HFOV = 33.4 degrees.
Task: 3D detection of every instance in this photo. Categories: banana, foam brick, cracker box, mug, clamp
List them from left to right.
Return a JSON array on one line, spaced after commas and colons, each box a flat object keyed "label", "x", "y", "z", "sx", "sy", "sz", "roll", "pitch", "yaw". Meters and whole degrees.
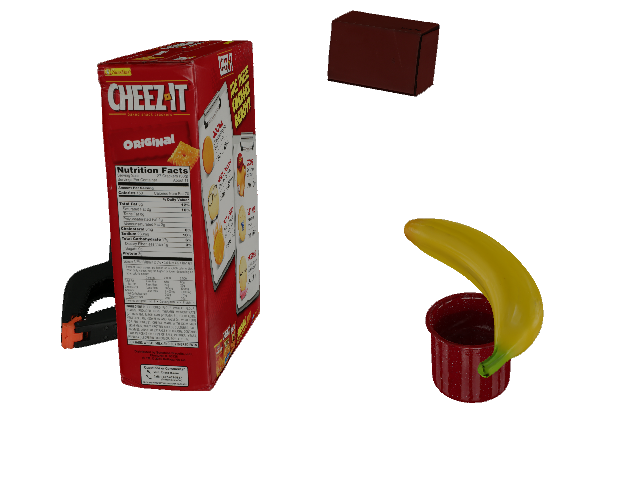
[{"label": "clamp", "x": -0.186, "y": 0.036, "z": 1.026, "sx": 0.165, "sy": 0.036, "sz": 0.209, "roll": 26, "pitch": 36, "yaw": 23}, {"label": "cracker box", "x": -0.092, "y": -0.025, "z": 0.739, "sx": 0.072, "sy": 0.214, "sz": 0.164, "roll": 1, "pitch": 15, "yaw": 9}, {"label": "foam brick", "x": 0.051, "y": -0.152, "z": 0.866, "sx": 0.078, "sy": 0.051, "sz": 0.052, "roll": 14, "pitch": 24, "yaw": 19}, {"label": "mug", "x": 0.162, "y": 0.107, "z": 1.113, "sx": 0.093, "sy": 0.081, "sz": 0.117, "roll": 15, "pitch": 38, "yaw": 28}, {"label": "banana", "x": 0.123, "y": 0.029, "z": 0.816, "sx": 0.069, "sy": 0.037, "sz": 0.198, "roll": -7, "pitch": 32, "yaw": -10}]
